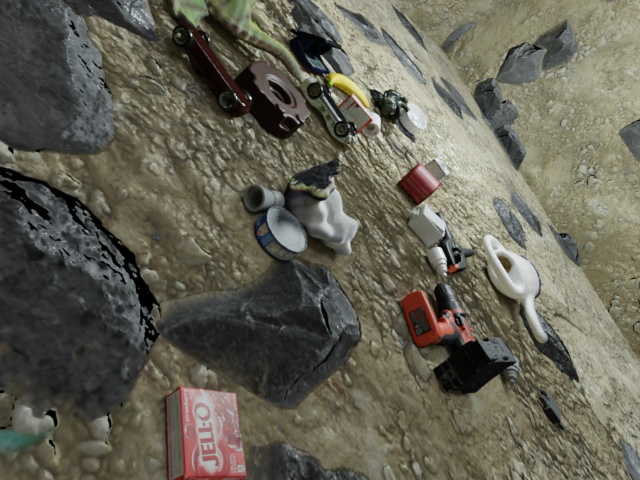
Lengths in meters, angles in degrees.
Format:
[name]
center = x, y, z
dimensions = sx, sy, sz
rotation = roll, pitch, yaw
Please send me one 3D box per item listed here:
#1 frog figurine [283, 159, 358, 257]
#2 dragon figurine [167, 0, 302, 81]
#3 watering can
[frog figurine]
center = 0.003, -0.046, 0.922
dimensions = 0.140, 0.122, 0.156
rotation = -98, 177, -55
[dragon figurine]
center = -0.220, -0.484, 1.094
dimensions = 0.411, 0.120, 0.247
rotation = 52, 46, 3
[watering can]
center = 0.581, 0.139, 1.501
dimensions = 0.223, 0.102, 0.354
rotation = 13, 47, -49
